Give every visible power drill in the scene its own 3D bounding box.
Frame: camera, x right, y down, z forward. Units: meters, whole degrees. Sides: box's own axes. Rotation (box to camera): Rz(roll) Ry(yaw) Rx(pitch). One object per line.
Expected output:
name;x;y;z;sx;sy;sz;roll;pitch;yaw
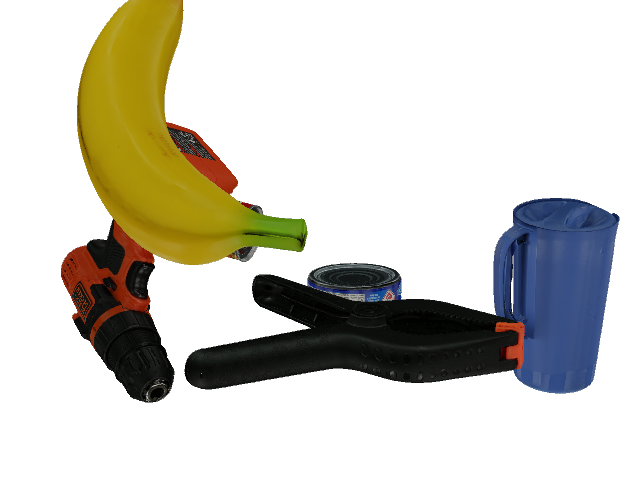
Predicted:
power drill;-0.137;0.011;0.852;0.057;0.188;0.185;13;24;-42

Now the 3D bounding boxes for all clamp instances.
clamp;0.028;0.059;0.714;0.210;0.036;0.164;1;18;6

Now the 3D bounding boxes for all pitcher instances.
pitcher;0.304;0.075;1.398;0.149;0.243;0.145;5;21;14

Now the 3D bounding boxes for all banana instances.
banana;-0.070;-0.050;0.456;0.069;0.037;0.198;-9;45;-20

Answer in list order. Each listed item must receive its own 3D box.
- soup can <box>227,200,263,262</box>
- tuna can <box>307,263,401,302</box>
soup can;-0.126;-0.020;1.248;0.102;0.068;0.068;15;5;19
tuna can;0.030;0.046;0.960;0.086;0.034;0.086;-1;13;0
